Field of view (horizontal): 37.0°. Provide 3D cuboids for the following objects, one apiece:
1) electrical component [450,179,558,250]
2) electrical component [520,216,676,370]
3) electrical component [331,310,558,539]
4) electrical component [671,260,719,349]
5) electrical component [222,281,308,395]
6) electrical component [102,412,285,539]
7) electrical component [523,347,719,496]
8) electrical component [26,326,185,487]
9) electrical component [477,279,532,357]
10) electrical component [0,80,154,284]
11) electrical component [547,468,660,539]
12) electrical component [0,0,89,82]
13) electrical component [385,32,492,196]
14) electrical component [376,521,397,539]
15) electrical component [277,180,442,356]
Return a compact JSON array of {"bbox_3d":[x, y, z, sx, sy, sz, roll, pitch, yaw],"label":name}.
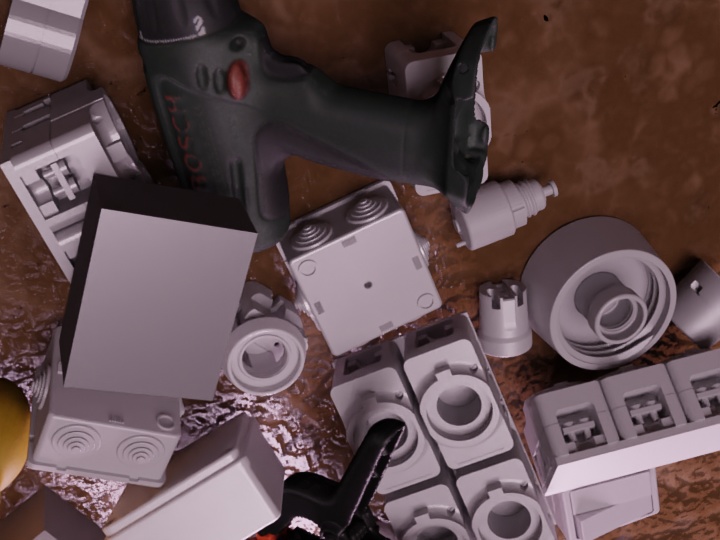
[{"bbox_3d":[0.098,-0.043,0.741,0.078,0.040,0.040,-21,120,-5],"label":"electrical component"},{"bbox_3d":[0.178,0.022,0.785,0.108,0.060,0.108,-7,118,-13],"label":"electrical component"},{"bbox_3d":[0.063,0.138,0.775,0.105,0.060,0.186,-21,106,10],"label":"electrical component"},{"bbox_3d":[0.262,0.028,0.817,0.055,0.055,0.047,37,106,-28],"label":"electrical component"},{"bbox_3d":[-0.069,0.048,0.731,0.078,0.057,0.058,33,104,-27],"label":"electrical component"},{"bbox_3d":[-0.111,0.158,0.741,0.109,0.108,0.056,-31,97,2],"label":"electrical component"},{"bbox_3d":[0.204,0.110,0.804,0.150,0.061,0.089,-14,154,-4],"label":"electrical component"},{"bbox_3d":[-0.165,0.087,0.700,0.100,0.099,0.048,14,125,-22],"label":"electrical component"},{"bbox_3d":[0.105,0.035,0.784,0.040,0.040,0.046,-10,113,-11],"label":"electrical component"},{"bbox_3d":[-0.150,-0.029,0.649,0.062,0.089,0.150,-25,120,-3],"label":"electrical component"},{"bbox_3d":[0.200,0.171,0.868,0.096,0.061,0.061,-18,120,-6],"label":"electrical component"},{"bbox_3d":[-0.180,-0.177,0.585,0.074,0.052,0.138,14,112,-21],"label":"electrical component"},{"bbox_3d":[0.051,-0.099,0.689,0.050,0.055,0.089,-12,119,-10],"label":"electrical component"},{"bbox_3d":[0.040,0.220,0.858,0.077,0.044,0.079,29,105,-26],"label":"electrical component"},{"bbox_3d":[0.000,0.000,0.730,0.100,0.048,0.099,-25,120,-2],"label":"electrical component"}]
